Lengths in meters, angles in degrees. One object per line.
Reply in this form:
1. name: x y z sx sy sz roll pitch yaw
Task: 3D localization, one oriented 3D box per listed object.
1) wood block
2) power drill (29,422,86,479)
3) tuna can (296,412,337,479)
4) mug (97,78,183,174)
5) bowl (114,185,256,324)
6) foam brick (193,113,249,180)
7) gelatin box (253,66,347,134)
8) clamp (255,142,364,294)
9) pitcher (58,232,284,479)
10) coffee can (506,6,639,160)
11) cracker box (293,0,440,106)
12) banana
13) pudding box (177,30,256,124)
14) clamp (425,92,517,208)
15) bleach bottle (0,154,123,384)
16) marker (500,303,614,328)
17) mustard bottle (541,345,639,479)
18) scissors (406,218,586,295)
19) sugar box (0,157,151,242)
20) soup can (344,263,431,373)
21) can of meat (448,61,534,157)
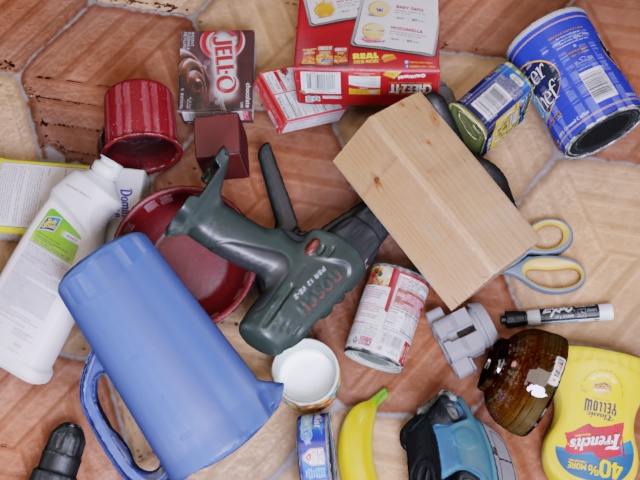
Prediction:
1. wood block: 0.122 -0.042 1.133 0.090 0.091 0.206 -31 79 -39
2. power drill: -0.224 0.297 1.108 0.188 0.057 0.184 13 76 12
3. tuna can: -0.003 0.222 1.101 0.034 0.086 0.086 -6 71 4
4. mug: -0.217 -0.129 1.244 0.117 0.093 0.081 -26 60 34
5. bowl: -0.148 0.023 1.188 0.162 0.055 0.162 0 81 0
6. foam brick: -0.113 -0.106 1.226 0.053 0.078 0.051 -5 72 2
7. gelatin box: -0.024 -0.167 1.249 0.089 0.030 0.073 -17 68 -28
8. clamp: -0.008 0.001 1.203 0.164 0.036 0.210 11 75 1
9. pitcher: -0.167 0.123 1.087 0.149 0.145 0.243 -32 84 -42
10. coffee can: 0.288 -0.177 1.206 0.102 0.103 0.140 -25 71 -4
11. cracker box: 0.058 -0.255 1.246 0.164 0.072 0.213 1 56 4
12. banana: 0.057 0.253 1.111 0.069 0.037 0.198 -11 71 1
13. pudding box: -0.122 -0.196 1.277 0.090 0.039 0.113 -1 72 3
14. clamp: 0.148 -0.075 1.199 0.039 0.120 0.171 -39 90 -31
15. bleach bottle: -0.283 0.025 1.169 0.102 0.068 0.251 29 89 7
16. marker: 0.258 0.083 1.164 0.121 0.020 0.020 -5 71 3
17. mustard bottle: 0.279 0.210 1.098 0.096 0.058 0.191 11 72 2
18. scissors: 0.198 0.012 1.195 0.202 0.016 0.096 10 71 8
19. sugar box: -0.291 -0.040 1.234 0.176 0.048 0.093 7 74 3
20. soup can: 0.073 0.084 1.151 0.068 0.068 0.102 17 73 10
21. can of meat: 0.190 -0.143 1.204 0.084 0.102 0.057 -41 75 -12
